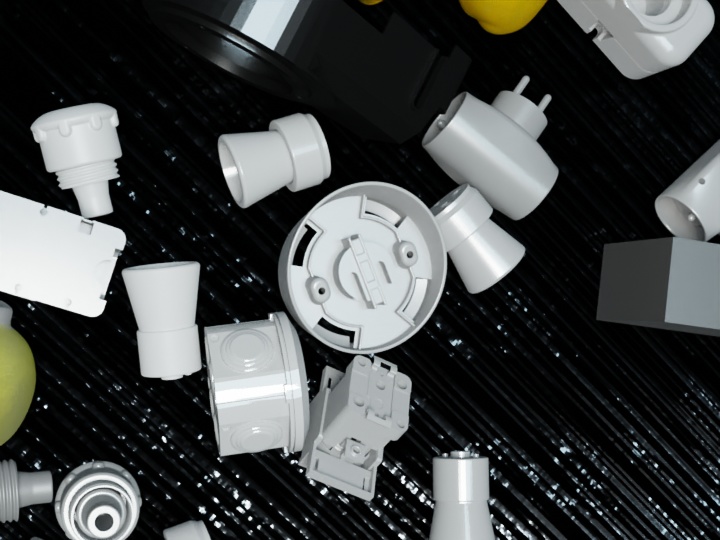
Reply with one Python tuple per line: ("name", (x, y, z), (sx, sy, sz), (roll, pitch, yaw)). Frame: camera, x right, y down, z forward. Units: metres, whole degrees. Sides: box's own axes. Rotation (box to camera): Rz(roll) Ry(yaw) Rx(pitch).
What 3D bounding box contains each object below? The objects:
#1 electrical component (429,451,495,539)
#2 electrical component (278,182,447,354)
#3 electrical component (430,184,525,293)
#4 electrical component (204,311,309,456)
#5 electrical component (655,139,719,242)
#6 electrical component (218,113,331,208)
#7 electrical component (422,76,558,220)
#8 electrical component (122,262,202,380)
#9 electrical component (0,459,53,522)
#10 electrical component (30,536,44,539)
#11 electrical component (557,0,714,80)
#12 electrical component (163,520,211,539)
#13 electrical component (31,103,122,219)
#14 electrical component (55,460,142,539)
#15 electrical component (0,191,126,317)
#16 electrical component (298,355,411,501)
("electrical component", (0.063, 0.145, 0.666), (0.044, 0.044, 0.065), (1, 83, -16))
("electrical component", (0.000, 0.000, 0.639), (0.099, 0.064, 0.099), (0, 88, -16))
("electrical component", (0.069, -0.020, 0.670), (0.045, 0.045, 0.055), (-43, 99, -13))
("electrical component", (-0.059, 0.066, 0.612), (0.051, 0.080, 0.080), (-7, 90, -11))
("electrical component", (0.251, -0.043, 0.725), (0.077, 0.043, 0.079), (-41, 100, -14))
("electrical component", (-0.051, -0.065, 0.636), (0.055, 0.045, 0.045), (-19, 94, -17))
("electrical component", (0.092, -0.086, 0.679), (0.077, 0.043, 0.079), (37, 79, -13))
("electrical component", (-0.111, 0.030, 0.618), (0.044, 0.044, 0.065), (-6, 95, -17))
("electrical component", (-0.201, 0.121, 0.587), (0.062, 0.048, 0.048), (-2, 89, -23))
("electrical component", (-0.172, 0.197, 0.576), (0.047, 0.076, 0.083), (26, 81, -14))
("electrical component", (0.180, -0.176, 0.699), (0.095, 0.059, 0.053), (45, 77, -11))
("electrical component", (-0.110, 0.171, 0.611), (0.055, 0.045, 0.045), (-17, 93, -17))
("electrical component", (-0.155, -0.061, 0.606), (0.048, 0.048, 0.062), (-15, 100, -16))
("electrical component", (-0.143, 0.133, 0.593), (0.048, 0.062, 0.048), (0, 89, -17))
("electrical component", (-0.180, -0.010, 0.590), (0.089, 0.056, 0.050), (18, 83, -15))
("electrical component", (-0.002, 0.087, 0.629), (0.042, 0.063, 0.081), (24, 41, -15))
